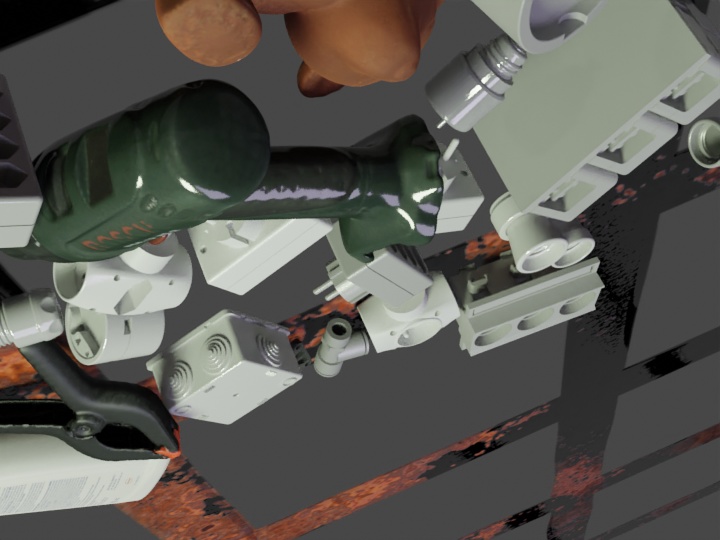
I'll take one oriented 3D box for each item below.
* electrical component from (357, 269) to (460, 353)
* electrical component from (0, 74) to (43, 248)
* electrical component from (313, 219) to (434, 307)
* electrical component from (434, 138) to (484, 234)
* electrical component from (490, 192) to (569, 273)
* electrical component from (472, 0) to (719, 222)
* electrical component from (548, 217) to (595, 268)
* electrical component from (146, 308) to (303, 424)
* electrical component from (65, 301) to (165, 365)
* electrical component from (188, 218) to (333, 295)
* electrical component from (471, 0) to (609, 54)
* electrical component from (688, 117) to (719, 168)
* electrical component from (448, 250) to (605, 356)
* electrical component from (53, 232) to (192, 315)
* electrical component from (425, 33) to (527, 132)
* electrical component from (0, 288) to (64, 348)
[{"bbox_3d":[0.038,0.027,0.890,0.077,0.044,0.079,-24,153,-1],"label":"electrical component"},{"bbox_3d":[-0.198,-0.042,0.533,0.047,0.083,0.075,-4,146,-34],"label":"electrical component"},{"bbox_3d":[0.000,0.000,0.808,0.076,0.047,0.083,-33,152,15],"label":"electrical component"},{"bbox_3d":[0.043,-0.063,0.731,0.083,0.047,0.075,-8,148,-29],"label":"electrical component"},{"bbox_3d":[0.133,-0.032,0.851,0.045,0.055,0.045,-19,152,-11],"label":"electrical component"},{"bbox_3d":[0.154,-0.112,0.690,0.062,0.089,0.150,8,138,-47],"label":"electrical component"},{"bbox_3d":[0.166,-0.031,0.889,0.040,0.046,0.040,-19,152,-11],"label":"electrical component"},{"bbox_3d":[-0.106,0.080,0.861,0.100,0.048,0.100,-34,152,19],"label":"electrical component"},{"bbox_3d":[-0.165,0.035,0.729,0.047,0.055,0.055,-2,145,-43],"label":"electrical component"},{"bbox_3d":[-0.076,-0.032,0.690,0.083,0.047,0.076,-35,151,19],"label":"electrical component"},{"bbox_3d":[0.097,-0.174,0.555,0.108,0.060,0.108,-39,157,-21],"label":"electrical component"},{"bbox_3d":[0.297,-0.106,0.872,0.046,0.040,0.040,-16,152,-29],"label":"electrical component"},{"bbox_3d":[0.141,0.019,0.939,0.121,0.063,0.078,-19,152,-10],"label":"electrical component"},{"bbox_3d":[-0.141,-0.010,0.679,0.077,0.043,0.079,6,138,-44],"label":"electrical component"},{"bbox_3d":[0.076,-0.120,0.665,0.078,0.040,0.040,-40,149,27],"label":"electrical component"},{"bbox_3d":[-0.226,0.035,0.699,0.061,0.035,0.035,-17,152,-10],"label":"electrical component"}]
